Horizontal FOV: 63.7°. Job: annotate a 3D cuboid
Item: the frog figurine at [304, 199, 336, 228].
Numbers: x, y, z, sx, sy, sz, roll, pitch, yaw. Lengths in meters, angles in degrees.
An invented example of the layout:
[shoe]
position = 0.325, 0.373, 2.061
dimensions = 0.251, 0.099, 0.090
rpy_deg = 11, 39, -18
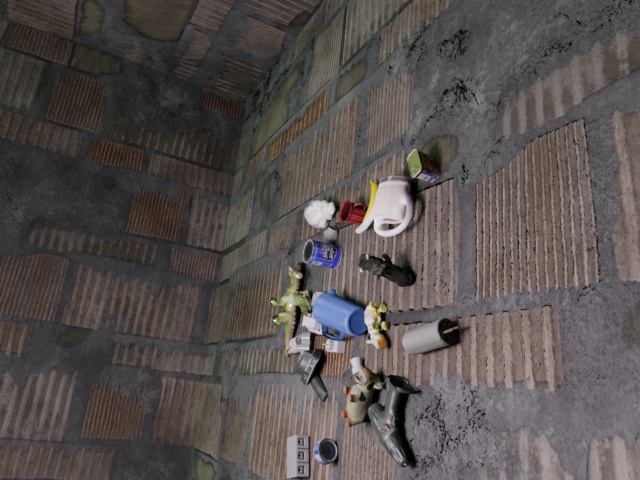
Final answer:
[frog figurine]
position = 0.007, -0.118, 2.337
dimensions = 0.160, 0.124, 0.136
rpy_deg = 10, 119, 56

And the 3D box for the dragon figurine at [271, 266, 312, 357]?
[dragon figurine]
position = -0.113, 0.326, 2.369
dimensions = 0.240, 0.122, 0.414
rpy_deg = -22, 73, 53

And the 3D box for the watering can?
[watering can]
position = 0.234, -0.122, 1.872
dimensions = 0.346, 0.103, 0.226
rpy_deg = -5, 72, 63
